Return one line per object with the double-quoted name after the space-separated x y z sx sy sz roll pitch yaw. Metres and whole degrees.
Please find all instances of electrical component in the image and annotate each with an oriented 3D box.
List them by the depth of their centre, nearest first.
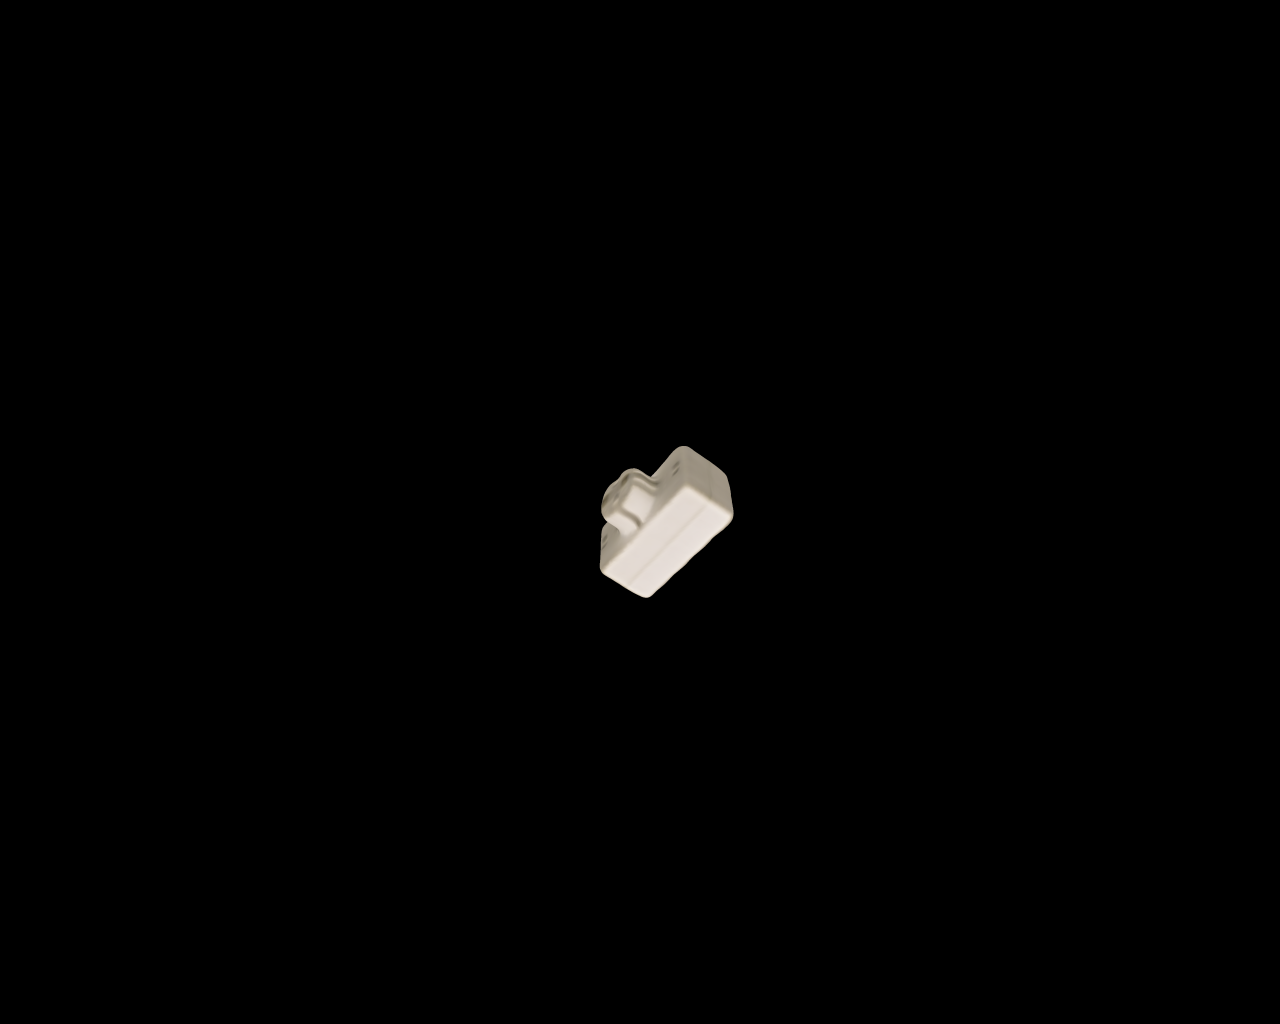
0.001 -0.003 0.650 0.075 0.083 0.047 33 28 -20 "electrical component"
